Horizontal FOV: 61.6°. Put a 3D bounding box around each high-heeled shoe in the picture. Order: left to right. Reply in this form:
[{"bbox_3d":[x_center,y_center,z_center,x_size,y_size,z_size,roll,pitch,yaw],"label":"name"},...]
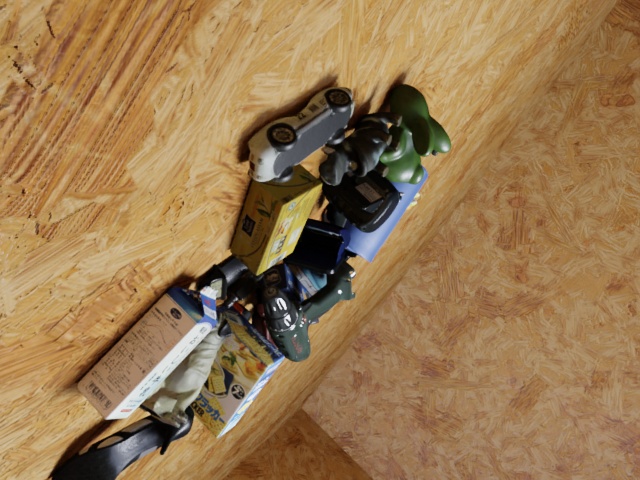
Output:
[{"bbox_3d":[-0.359,0.370,0.995,0.249,0.086,0.145,-14,-163,3],"label":"high-heeled shoe"}]

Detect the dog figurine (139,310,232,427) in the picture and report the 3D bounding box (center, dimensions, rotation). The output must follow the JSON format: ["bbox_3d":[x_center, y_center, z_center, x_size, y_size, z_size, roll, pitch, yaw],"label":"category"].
[{"bbox_3d":[-0.246,0.221,0.967,0.172,0.121,0.190,-18,-147,48],"label":"dog figurine"}]

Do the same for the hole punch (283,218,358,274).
[{"bbox_3d":[-0.002,-0.003,1.028,0.116,0.142,0.092,-46,145,-66],"label":"hole punch"}]

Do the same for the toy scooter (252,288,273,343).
[{"bbox_3d":[-0.108,0.187,1.183,0.075,0.135,0.183,-5,160,6],"label":"toy scooter"}]

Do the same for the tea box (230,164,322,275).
[{"bbox_3d":[-0.073,-0.034,0.854,0.098,0.068,0.169,-34,158,-44],"label":"tea box"}]

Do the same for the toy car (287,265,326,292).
[{"bbox_3d":[-0.021,0.069,1.192,0.103,0.109,0.161,-32,155,2],"label":"toy car"}]

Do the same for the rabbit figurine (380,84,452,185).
[{"bbox_3d":[0.154,-0.194,0.991,0.121,0.159,0.170,-22,135,-40],"label":"rabbit figurine"}]

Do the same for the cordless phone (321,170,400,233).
[{"bbox_3d":[0.061,-0.058,1.012,0.089,0.147,0.184,-32,155,-27],"label":"cordless phone"}]

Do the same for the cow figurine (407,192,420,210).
[{"bbox_3d":[0.207,-0.129,1.386,0.068,0.098,0.167,-12,167,1],"label":"cow figurine"}]

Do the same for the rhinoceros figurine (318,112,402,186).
[{"bbox_3d":[0.066,-0.155,0.891,0.190,0.112,0.073,-51,152,-41],"label":"rhinoceros figurine"}]

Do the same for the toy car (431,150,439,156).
[{"bbox_3d":[0.220,-0.231,1.153,0.053,0.089,0.202,-50,166,5],"label":"toy car"}]

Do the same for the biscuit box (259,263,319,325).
[{"bbox_3d":[-0.062,0.121,1.126,0.059,0.063,0.202,-17,148,11],"label":"biscuit box"}]

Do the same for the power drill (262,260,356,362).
[{"bbox_3d":[-0.019,0.120,1.033,0.207,0.086,0.231,-46,146,-34],"label":"power drill"}]

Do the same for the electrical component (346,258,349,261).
[{"bbox_3d":[0.044,0.023,1.335,0.134,0.058,0.115,-48,167,-1],"label":"electrical component"}]

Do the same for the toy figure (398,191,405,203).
[{"bbox_3d":[0.096,-0.093,1.049,0.057,0.155,0.064,41,70,-33],"label":"toy figure"}]

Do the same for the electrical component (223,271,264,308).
[{"bbox_3d":[-0.147,0.089,0.983,0.094,0.021,0.063,-45,-160,-29],"label":"electrical component"}]

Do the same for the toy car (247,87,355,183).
[{"bbox_3d":[-0.022,-0.149,0.749,0.202,0.056,0.073,-41,157,-32],"label":"toy car"}]

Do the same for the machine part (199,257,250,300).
[{"bbox_3d":[-0.150,0.057,0.924,0.139,0.039,0.084,-38,153,-29],"label":"machine part"}]
